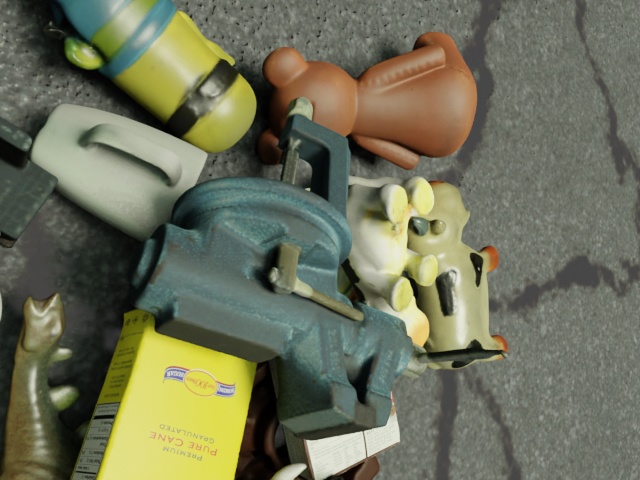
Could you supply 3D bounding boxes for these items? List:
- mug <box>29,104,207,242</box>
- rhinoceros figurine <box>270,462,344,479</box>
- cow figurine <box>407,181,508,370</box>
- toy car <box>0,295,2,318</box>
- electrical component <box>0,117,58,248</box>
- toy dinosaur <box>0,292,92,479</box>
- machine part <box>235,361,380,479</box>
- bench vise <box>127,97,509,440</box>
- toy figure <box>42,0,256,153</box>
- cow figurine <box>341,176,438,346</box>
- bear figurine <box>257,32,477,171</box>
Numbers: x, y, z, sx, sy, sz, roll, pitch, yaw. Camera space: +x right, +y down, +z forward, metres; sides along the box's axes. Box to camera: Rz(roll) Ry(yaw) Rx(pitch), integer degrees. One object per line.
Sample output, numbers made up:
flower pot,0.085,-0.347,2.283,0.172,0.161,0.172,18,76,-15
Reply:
mug,-0.143,-0.050,0.377,0.107,0.109,0.081,24,77,-15
rhinoceros figurine,0.005,0.224,0.377,0.112,0.073,0.190,-41,137,-9
cow figurine,0.123,0.036,0.555,0.127,0.086,0.194,-4,89,-39
toy car,-0.235,0.039,0.290,0.109,0.162,0.102,-93,163,-48
electrical component,-0.203,-0.036,0.324,0.074,0.119,0.048,37,67,-28
toy dinosaur,-0.158,0.268,0.337,0.198,0.105,0.471,2,86,-34
machine part,-0.026,0.164,0.460,0.179,0.056,0.179,2,86,-33
bench vise,-0.006,0.003,0.375,0.223,0.129,0.240,18,57,-19
toy figure,-0.125,-0.135,0.392,0.082,0.089,0.180,-37,127,12
cow figurine,0.050,0.024,0.482,0.068,0.098,0.167,-25,116,-42
bear figurine,0.040,-0.130,0.509,0.196,0.132,0.120,1,123,-5
